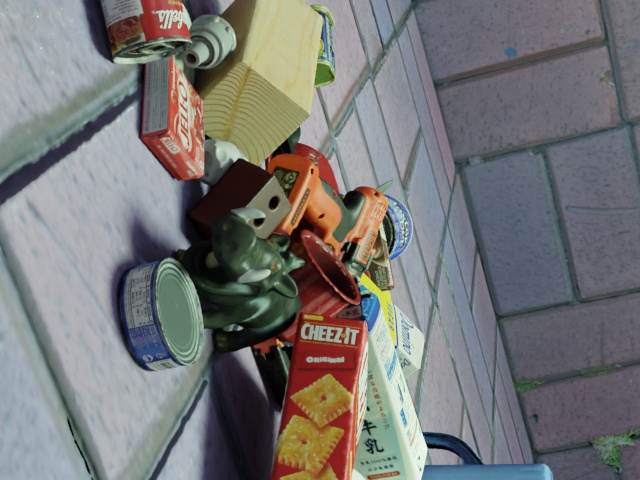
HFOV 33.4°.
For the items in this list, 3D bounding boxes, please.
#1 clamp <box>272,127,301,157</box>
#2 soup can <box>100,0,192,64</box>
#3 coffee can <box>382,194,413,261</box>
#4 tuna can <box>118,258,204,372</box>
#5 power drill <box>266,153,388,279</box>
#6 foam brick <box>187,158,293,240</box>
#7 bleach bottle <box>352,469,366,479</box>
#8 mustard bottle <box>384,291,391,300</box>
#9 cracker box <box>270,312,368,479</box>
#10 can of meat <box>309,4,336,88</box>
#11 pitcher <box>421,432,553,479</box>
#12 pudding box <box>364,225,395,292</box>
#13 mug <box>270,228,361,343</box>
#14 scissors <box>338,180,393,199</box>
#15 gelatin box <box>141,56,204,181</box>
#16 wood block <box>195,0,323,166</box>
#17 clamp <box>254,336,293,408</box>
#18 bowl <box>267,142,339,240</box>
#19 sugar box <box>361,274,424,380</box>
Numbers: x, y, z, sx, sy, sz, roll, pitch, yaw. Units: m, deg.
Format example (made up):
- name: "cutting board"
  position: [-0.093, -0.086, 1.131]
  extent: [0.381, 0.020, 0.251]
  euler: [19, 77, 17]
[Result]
- name: "clamp"
  position: [-0.060, -0.138, 1.235]
  extent: [0.120, 0.039, 0.171]
  euler: [56, 16, -31]
- name: "soup can"
  position: [-0.151, -0.205, 0.889]
  extent: [0.068, 0.068, 0.102]
  euler: [-12, 88, -76]
- name: "coffee can"
  position: [0.069, -0.013, 1.493]
  extent: [0.140, 0.103, 0.103]
  euler: [-16, 93, -75]
- name: "tuna can"
  position: [-0.123, 0.059, 0.832]
  extent: [0.086, 0.034, 0.086]
  euler: [-13, 90, -76]
- name: "power drill"
  position: [-0.008, 0.001, 1.177]
  extent: [0.187, 0.057, 0.184]
  euler: [36, 73, -53]
- name: "foam brick"
  position: [-0.073, -0.026, 0.989]
  extent: [0.078, 0.051, 0.053]
  euler: [-50, 140, -19]
- name: "bleach bottle"
  position: [0.018, 0.359, 1.058]
  extent: [0.102, 0.068, 0.251]
  euler: [59, 25, -51]
- name: "mustard bottle"
  position: [0.072, 0.118, 1.478]
  extent: [0.096, 0.058, 0.191]
  euler: [56, 25, -48]
- name: "cracker box"
  position: [0.000, 0.200, 0.959]
  extent: [0.164, 0.072, 0.213]
  euler: [90, 8, -50]
- name: "can of meat"
  position: [-0.031, -0.230, 1.307]
  extent: [0.057, 0.102, 0.084]
  euler: [52, 31, -61]
- name: "pitcher"
  position: [0.145, 0.306, 1.216]
  extent: [0.145, 0.243, 0.149]
  euler: [-48, 130, -75]
- name: "pudding box"
  position: [0.043, 0.018, 1.396]
  extent: [0.039, 0.090, 0.113]
  euler: [36, 42, -70]
- name: "mug"
  position: [-0.027, 0.041, 1.073]
  extent: [0.117, 0.081, 0.093]
  euler: [49, 14, -12]
- name: "scissors"
  position: [0.046, -0.023, 1.323]
  extent: [0.201, 0.016, 0.096]
  euler: [-11, 105, -62]
- name: "gelatin box"
  position: [-0.131, -0.109, 0.958]
  extent: [0.073, 0.030, 0.089]
  euler: [56, 25, -55]
- name: "wood block"
  position: [-0.063, -0.182, 1.106]
  extent: [0.090, 0.091, 0.206]
  euler: [36, 33, -22]
- name: "clamp"
  position: [-0.017, 0.161, 1.141]
  extent: [0.209, 0.036, 0.164]
  euler: [49, 31, -58]
- name: "bowl"
  position: [-0.013, -0.056, 1.316]
  extent: [0.162, 0.055, 0.162]
  euler: [-14, 90, -76]
- name: "sugar box"
  position: [0.056, 0.090, 1.325]
  extent: [0.176, 0.048, 0.093]
  euler: [43, 22, -10]
